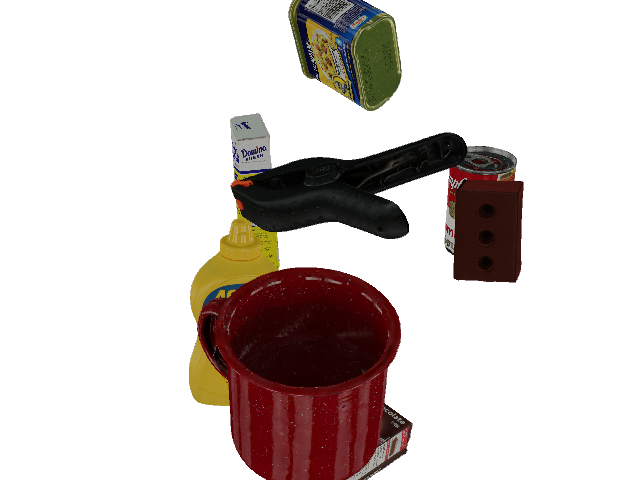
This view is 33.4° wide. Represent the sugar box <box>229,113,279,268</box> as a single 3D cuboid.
[{"bbox_3d":[-0.082,-0.058,1.313,0.048,0.176,0.093,-9,25,-7],"label":"sugar box"}]

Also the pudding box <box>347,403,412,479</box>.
[{"bbox_3d":[0.001,0.146,0.845,0.089,0.039,0.114,-26,47,-37],"label":"pudding box"}]

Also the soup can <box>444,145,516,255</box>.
[{"bbox_3d":[0.164,-0.038,1.104,0.068,0.102,0.068,0,27,0],"label":"soup can"}]

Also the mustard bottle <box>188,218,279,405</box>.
[{"bbox_3d":[-0.082,0.070,1.065,0.096,0.192,0.058,-2,23,-14],"label":"mustard bottle"}]

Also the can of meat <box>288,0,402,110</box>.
[{"bbox_3d":[0.025,-0.178,0.975,0.057,0.102,0.084,-40,55,-19],"label":"can of meat"}]

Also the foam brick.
[{"bbox_3d":[0.140,-0.008,0.885,0.053,0.078,0.051,2,15,15],"label":"foam brick"}]

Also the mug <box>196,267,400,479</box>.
[{"bbox_3d":[-0.017,0.070,0.561,0.117,0.081,0.093,22,43,24],"label":"mug"}]

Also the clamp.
[{"bbox_3d":[0.008,-0.030,0.733,0.172,0.039,0.120,-10,20,26],"label":"clamp"}]
